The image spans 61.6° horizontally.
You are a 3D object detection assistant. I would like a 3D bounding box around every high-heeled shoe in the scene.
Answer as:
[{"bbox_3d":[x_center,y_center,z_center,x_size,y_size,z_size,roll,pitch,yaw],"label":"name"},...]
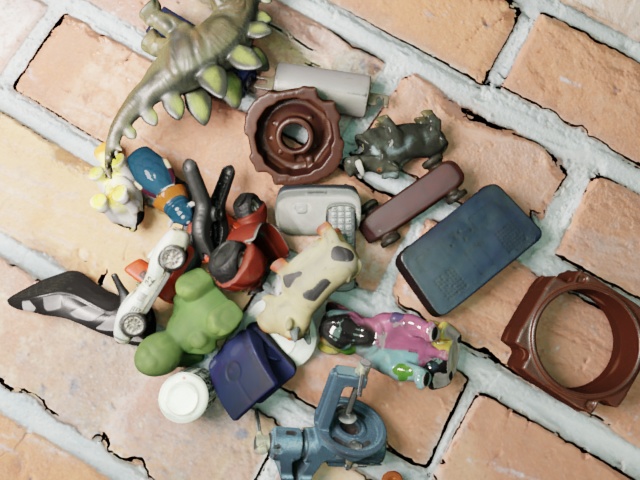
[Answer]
[{"bbox_3d":[-0.403,0.131,0.921,0.249,0.086,0.145,-9,114,15],"label":"high-heeled shoe"}]

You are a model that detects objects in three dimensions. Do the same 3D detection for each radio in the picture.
[{"bbox_3d":[0.250,0.016,0.928,0.229,0.073,0.131,-37,83,-7],"label":"radio"}]

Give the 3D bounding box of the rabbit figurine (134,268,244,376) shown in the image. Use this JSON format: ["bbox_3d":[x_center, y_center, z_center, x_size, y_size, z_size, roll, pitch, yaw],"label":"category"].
[{"bbox_3d":[-0.225,0.148,0.863,0.170,0.159,0.121,-39,82,-24],"label":"rabbit figurine"}]

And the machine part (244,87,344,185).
[{"bbox_3d":[-0.043,-0.180,0.927,0.179,0.056,0.179,0,110,1],"label":"machine part"}]

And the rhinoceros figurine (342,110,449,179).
[{"bbox_3d":[0.130,-0.164,0.956,0.190,0.073,0.112,-16,93,-4],"label":"rhinoceros figurine"}]

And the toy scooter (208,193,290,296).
[{"bbox_3d":[-0.106,0.022,0.888,0.075,0.135,0.184,-14,45,32],"label":"toy scooter"}]

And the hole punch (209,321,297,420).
[{"bbox_3d":[-0.119,0.213,0.871,0.116,0.092,0.142,47,112,6],"label":"hole punch"}]

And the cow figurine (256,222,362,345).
[{"bbox_3d":[-0.018,0.078,0.849,0.195,0.085,0.127,-40,64,5],"label":"cow figurine"}]

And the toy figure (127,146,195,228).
[{"bbox_3d":[-0.257,-0.086,0.890,0.064,0.058,0.154,-41,83,27],"label":"toy figure"}]

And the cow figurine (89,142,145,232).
[{"bbox_3d":[-0.343,-0.096,0.928,0.068,0.098,0.167,-24,53,4],"label":"cow figurine"}]

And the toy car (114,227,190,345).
[{"bbox_3d":[-0.264,0.071,0.840,0.056,0.073,0.201,31,88,-11],"label":"toy car"}]

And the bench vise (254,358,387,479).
[{"bbox_3d":[0.014,0.280,0.842,0.224,0.129,0.240,14,116,-6],"label":"bench vise"}]

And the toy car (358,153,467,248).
[{"bbox_3d":[0.159,-0.066,0.938,0.202,0.053,0.089,-36,84,13],"label":"toy car"}]

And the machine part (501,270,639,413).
[{"bbox_3d":[0.430,0.167,0.901,0.201,0.087,0.201,33,83,5],"label":"machine part"}]

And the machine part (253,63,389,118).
[{"bbox_3d":[0.004,-0.268,0.962,0.243,0.079,0.079,8,82,1],"label":"machine part"}]

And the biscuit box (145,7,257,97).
[{"bbox_3d":[-0.213,-0.337,0.977,0.203,0.059,0.063,32,82,3],"label":"biscuit box"}]

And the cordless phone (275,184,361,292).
[{"bbox_3d":[-0.003,-0.003,0.925,0.147,0.089,0.184,-1,90,-1],"label":"cordless phone"}]

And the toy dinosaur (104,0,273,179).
[{"bbox_3d":[-0.208,-0.302,0.888,0.471,0.105,0.198,-44,85,-7],"label":"toy dinosaur"}]

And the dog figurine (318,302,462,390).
[{"bbox_3d":[0.104,0.167,0.895,0.219,0.191,0.108,9,84,35],"label":"dog figurine"}]

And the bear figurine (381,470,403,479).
[{"bbox_3d":[0.111,0.478,0.836,0.120,0.132,0.196,34,89,-3],"label":"bear figurine"}]
